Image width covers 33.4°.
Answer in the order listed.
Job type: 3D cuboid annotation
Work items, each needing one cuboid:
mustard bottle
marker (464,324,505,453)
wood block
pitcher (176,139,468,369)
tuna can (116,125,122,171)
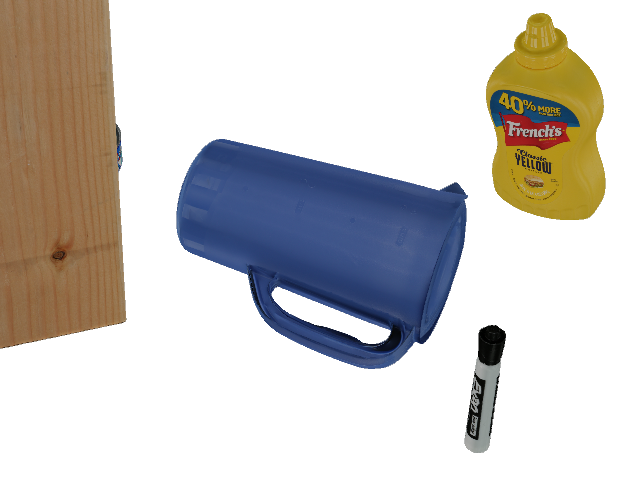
[{"bbox_3d":[0.186,-0.104,0.885,0.096,0.191,0.058,21,54,31],"label":"mustard bottle"},{"bbox_3d":[0.117,0.107,0.763,0.020,0.121,0.020,0,40,0],"label":"marker"},{"bbox_3d":[-0.172,-0.054,0.610,0.090,0.206,0.090,-11,26,-27],"label":"wood block"},{"bbox_3d":[-0.002,0.001,0.930,0.243,0.145,0.149,17,20,15],"label":"pitcher"},{"bbox_3d":[-0.233,-0.086,1.021,0.086,0.034,0.086,2,41,-2],"label":"tuna can"}]
